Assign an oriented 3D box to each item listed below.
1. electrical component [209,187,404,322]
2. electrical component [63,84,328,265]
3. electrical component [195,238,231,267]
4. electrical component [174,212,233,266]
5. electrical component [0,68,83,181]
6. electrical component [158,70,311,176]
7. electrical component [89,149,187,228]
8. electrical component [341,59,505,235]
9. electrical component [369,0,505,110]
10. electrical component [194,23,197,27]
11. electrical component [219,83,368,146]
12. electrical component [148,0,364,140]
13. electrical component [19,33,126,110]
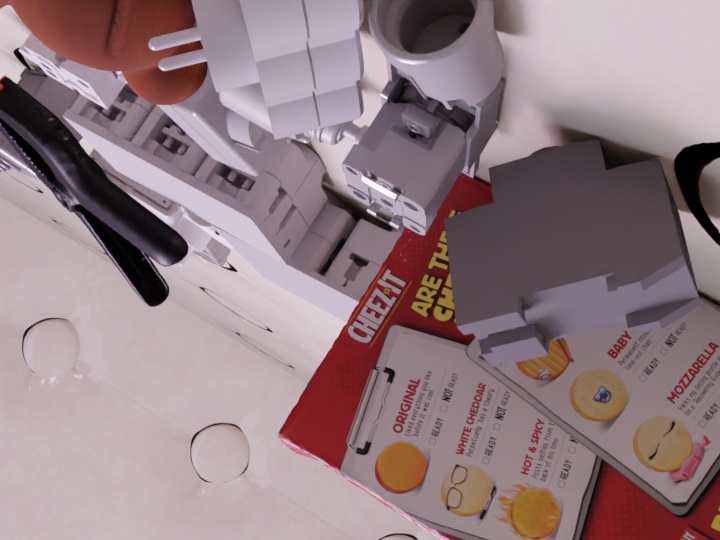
[{"bbox_3d":[0.000,0.000,0.762,0.186,0.060,0.105,27,169,26],"label":"electrical component"},{"bbox_3d":[-0.102,-0.076,0.702,0.150,0.061,0.089,28,169,18],"label":"electrical component"},{"bbox_3d":[-0.147,-0.047,1.001,0.056,0.050,0.089,30,169,9],"label":"electrical component"},{"bbox_3d":[-0.141,-0.042,0.926,0.077,0.079,0.044,34,175,-9],"label":"electrical component"},{"bbox_3d":[-0.280,-0.118,0.928,0.061,0.096,0.062,39,167,-36],"label":"electrical component"},{"bbox_3d":[-0.058,-0.084,0.575,0.077,0.047,0.065,24,167,36],"label":"electrical component"},{"bbox_3d":[-0.164,-0.078,0.872,0.096,0.061,0.061,32,170,-1],"label":"electrical component"},{"bbox_3d":[0.025,-0.052,0.440,0.042,0.063,0.081,29,169,11],"label":"electrical component"},{"bbox_3d":[0.029,-0.080,0.369,0.040,0.040,0.046,27,175,23],"label":"electrical component"},{"bbox_3d":[-0.122,-0.134,0.538,0.079,0.043,0.077,37,168,-28],"label":"electrical component"},{"bbox_3d":[-0.031,-0.083,0.522,0.078,0.040,0.040,30,170,8],"label":"electrical component"},{"bbox_3d":[-0.040,-0.087,0.396,0.138,0.074,0.052,89,166,-78],"label":"electrical component"},{"bbox_3d":[-0.149,-0.129,0.603,0.066,0.055,0.048,30,170,10],"label":"electrical component"}]
